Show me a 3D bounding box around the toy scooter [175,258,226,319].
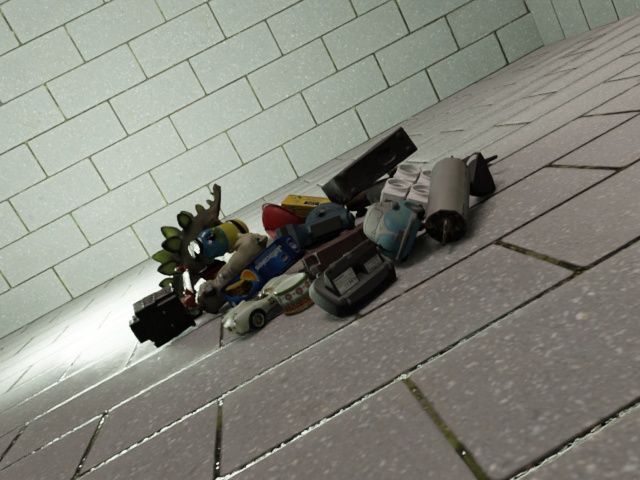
[{"bbox_3d":[-0.294,0.105,1.371,0.184,0.135,0.075,-33,11,-26],"label":"toy scooter"}]

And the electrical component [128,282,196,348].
[{"bbox_3d":[-0.378,0.184,1.265,0.134,0.114,0.058,-31,25,-11],"label":"electrical component"}]

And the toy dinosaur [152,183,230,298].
[{"bbox_3d":[-0.346,0.051,1.450,0.105,0.198,0.471,-22,53,55],"label":"toy dinosaur"}]

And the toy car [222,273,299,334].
[{"bbox_3d":[-0.108,0.122,1.083,0.074,0.056,0.202,-14,19,50],"label":"toy car"}]

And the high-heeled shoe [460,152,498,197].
[{"bbox_3d":[0.307,-0.130,1.176,0.145,0.086,0.249,-24,9,36],"label":"high-heeled shoe"}]

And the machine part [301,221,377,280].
[{"bbox_3d":[0.041,0.021,1.112,0.179,0.056,0.179,-28,2,1],"label":"machine part"}]

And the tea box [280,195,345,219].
[{"bbox_3d":[-0.019,-0.080,1.517,0.170,0.068,0.098,6,20,9],"label":"tea box"}]

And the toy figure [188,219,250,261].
[{"bbox_3d":[-0.256,-0.002,1.389,0.082,0.089,0.180,-12,2,44],"label":"toy figure"}]

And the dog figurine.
[{"bbox_3d":[-0.204,0.078,1.279,0.190,0.121,0.172,-46,-18,-46],"label":"dog figurine"}]

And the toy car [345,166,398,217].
[{"bbox_3d":[0.156,-0.130,1.462,0.202,0.089,0.053,-21,12,25],"label":"toy car"}]

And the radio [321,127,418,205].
[{"bbox_3d":[0.119,-0.173,1.295,0.229,0.073,0.131,-39,4,-11],"label":"radio"}]

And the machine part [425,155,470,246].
[{"bbox_3d":[0.238,-0.076,0.996,0.079,0.079,0.243,-20,33,31],"label":"machine part"}]

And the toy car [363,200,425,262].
[{"bbox_3d":[0.135,-0.032,1.009,0.162,0.103,0.109,-57,-13,-71],"label":"toy car"}]

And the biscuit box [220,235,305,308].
[{"bbox_3d":[-0.128,0.071,1.181,0.202,0.063,0.059,-41,-6,22],"label":"biscuit box"}]

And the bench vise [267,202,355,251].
[{"bbox_3d":[-0.007,-0.014,1.289,0.224,0.129,0.240,-32,-6,16],"label":"bench vise"}]

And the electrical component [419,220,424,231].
[{"bbox_3d":[0.247,-0.054,1.077,0.102,0.045,0.078,-34,-15,-38],"label":"electrical component"}]

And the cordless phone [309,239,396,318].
[{"bbox_3d":[0.034,0.078,0.961,0.146,0.088,0.184,-35,3,-27],"label":"cordless phone"}]
